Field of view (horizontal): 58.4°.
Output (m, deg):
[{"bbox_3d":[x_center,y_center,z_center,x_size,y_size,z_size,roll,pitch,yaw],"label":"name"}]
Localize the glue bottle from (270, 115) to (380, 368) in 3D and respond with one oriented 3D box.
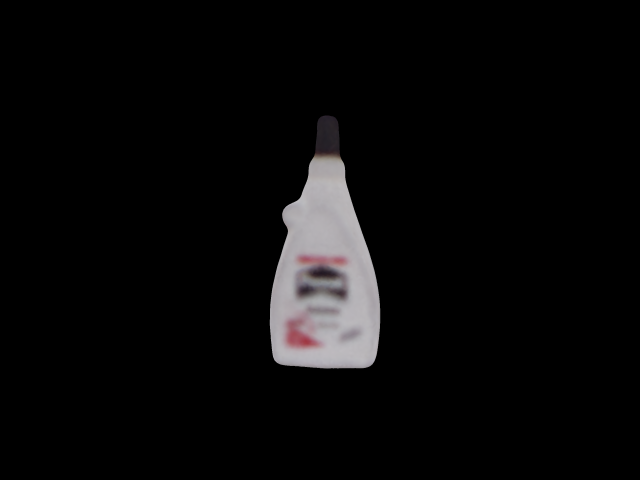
[{"bbox_3d":[0.004,0.001,0.400,0.078,0.173,0.037,0,7,4],"label":"glue bottle"}]
